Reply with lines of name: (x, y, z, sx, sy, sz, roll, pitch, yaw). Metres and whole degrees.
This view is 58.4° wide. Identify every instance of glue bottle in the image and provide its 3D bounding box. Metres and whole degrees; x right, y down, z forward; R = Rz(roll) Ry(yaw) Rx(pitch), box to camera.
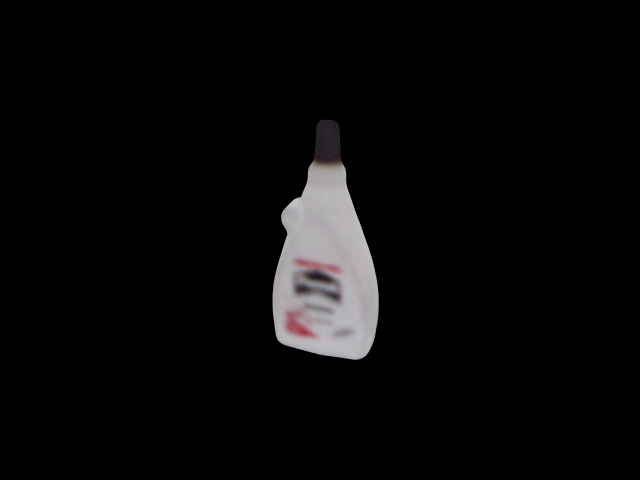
glue bottle: (0.004, 0.001, 0.400, 0.078, 0.173, 0.037, 7, 27, 14)
